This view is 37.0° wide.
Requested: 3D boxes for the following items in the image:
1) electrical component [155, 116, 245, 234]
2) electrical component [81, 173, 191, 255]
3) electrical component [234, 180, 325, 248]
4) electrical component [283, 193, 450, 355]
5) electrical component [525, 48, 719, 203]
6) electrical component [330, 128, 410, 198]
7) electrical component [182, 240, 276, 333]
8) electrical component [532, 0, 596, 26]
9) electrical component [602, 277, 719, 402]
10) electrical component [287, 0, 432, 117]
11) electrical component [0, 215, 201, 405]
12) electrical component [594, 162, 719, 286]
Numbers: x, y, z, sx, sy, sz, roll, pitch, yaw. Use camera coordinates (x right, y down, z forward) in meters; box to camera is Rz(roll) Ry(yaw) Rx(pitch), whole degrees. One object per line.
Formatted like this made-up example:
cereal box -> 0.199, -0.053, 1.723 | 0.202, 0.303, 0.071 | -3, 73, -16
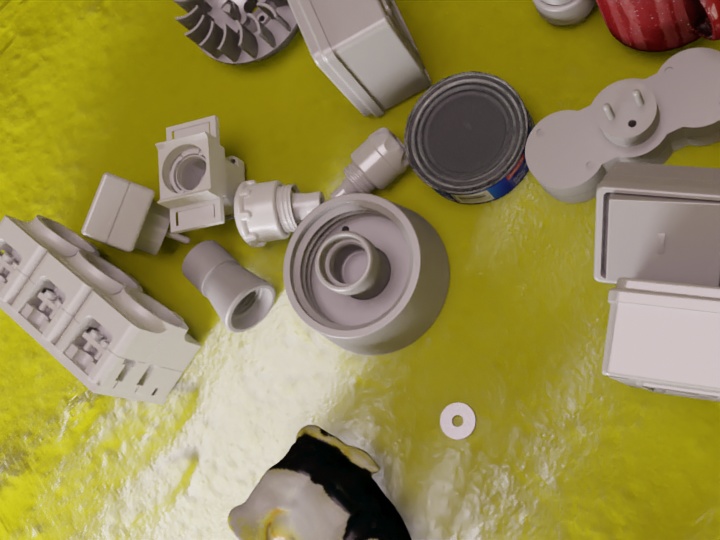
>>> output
electrical component -> -0.114, -0.066, 0.784 | 0.042, 0.064, 0.081 | -11, 74, 22
electrical component -> -0.162, -0.034, 0.796 | 0.076, 0.083, 0.047 | 21, 86, -13
electrical component -> -0.056, -0.043, 0.767 | 0.062, 0.048, 0.048 | -8, 75, 13
electrical component -> 0.000, 0.000, 0.724 | 0.108, 0.060, 0.108 | -5, 76, 21
electrical component -> 0.168, -0.094, 0.670 | 0.138, 0.074, 0.052 | -25, 70, 15
electrical component -> 0.005, -0.069, 0.752 | 0.061, 0.035, 0.035 | -42, 66, 11
electrical component -> -0.097, 0.009, 0.774 | 0.065, 0.044, 0.044 | 41, 95, 29
electrical component -> 0.133, -0.191, 0.712 | 0.043, 0.062, 0.043 | -5, 76, 21
electrical component -> 0.200, 0.044, 0.607 | 0.109, 0.109, 0.056 | 6, 83, 23
electrical component -> -0.006, -0.176, 0.741 | 0.056, 0.109, 0.108 | -27, 69, 12
electrical component -> -0.198, 0.026, 0.783 | 0.150, 0.089, 0.061 | 36, 93, 25
electrical component -> 0.188, -0.023, 0.627 | 0.096, 0.061, 0.061 | 7, 113, 23
